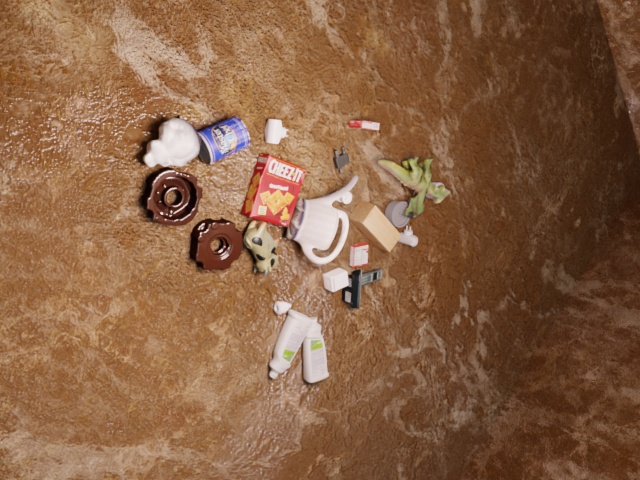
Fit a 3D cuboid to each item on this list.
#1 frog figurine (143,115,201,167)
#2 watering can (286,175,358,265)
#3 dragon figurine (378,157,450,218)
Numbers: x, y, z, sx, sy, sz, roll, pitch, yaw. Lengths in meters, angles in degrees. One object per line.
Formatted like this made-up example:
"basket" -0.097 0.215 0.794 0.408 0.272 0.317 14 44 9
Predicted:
"frog figurine" -0.425 -0.268 1.461 0.162 0.124 0.134 -40 144 -35
"watering can" 0.006 -0.092 1.819 0.223 0.104 0.350 18 83 -19
"dragon figurine" 0.374 -0.207 2.057 0.412 0.122 0.242 -6 94 -37
